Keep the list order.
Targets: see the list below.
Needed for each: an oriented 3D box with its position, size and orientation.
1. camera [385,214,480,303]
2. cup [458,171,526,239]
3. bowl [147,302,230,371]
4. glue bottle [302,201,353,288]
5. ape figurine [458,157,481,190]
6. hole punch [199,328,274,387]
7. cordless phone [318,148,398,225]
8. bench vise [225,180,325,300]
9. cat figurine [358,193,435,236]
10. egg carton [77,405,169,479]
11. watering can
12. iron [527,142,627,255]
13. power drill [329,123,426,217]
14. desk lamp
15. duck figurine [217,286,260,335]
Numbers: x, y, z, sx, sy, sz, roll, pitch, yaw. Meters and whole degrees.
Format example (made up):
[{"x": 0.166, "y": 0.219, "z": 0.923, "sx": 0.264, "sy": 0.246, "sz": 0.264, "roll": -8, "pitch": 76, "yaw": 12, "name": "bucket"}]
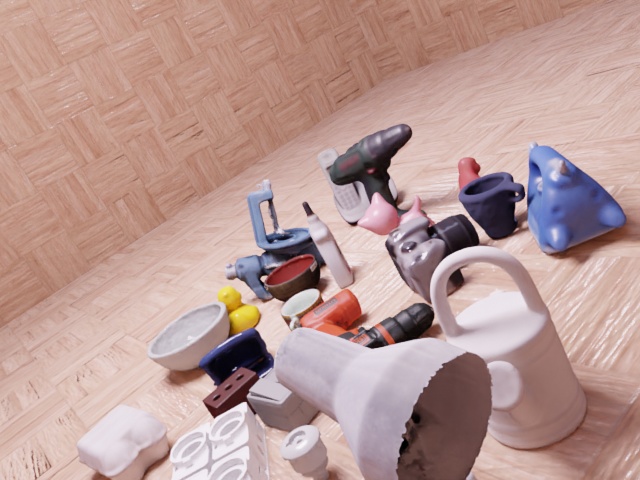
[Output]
[{"x": 0.184, "y": 0.010, "z": 0.909, "sx": 0.137, "sy": 0.101, "sz": 0.143, "roll": -29, "pitch": 18, "yaw": -2, "name": "camera"}, {"x": 0.292, "y": -0.052, "z": 0.926, "sx": 0.092, "sy": 0.095, "sz": 0.117, "roll": -38, "pitch": 20, "yaw": -26, "name": "cup"}, {"x": -0.232, "y": 0.192, "z": 1.073, "sx": 0.167, "sy": 0.075, "sz": 0.167, "roll": -26, "pitch": 18, "yaw": 9, "name": "bowl"}, {"x": 0.010, "y": 0.004, "z": 1.068, "sx": 0.037, "sy": 0.173, "sz": 0.078, "roll": -28, "pitch": 18, "yaw": 3, "name": "glue bottle"}, {"x": 0.298, "y": -0.120, "z": 1.111, "sx": 0.076, "sy": 0.092, "sz": 0.077, "roll": -31, "pitch": 18, "yaw": -9, "name": "ape figurine"}, {"x": -0.139, "y": 0.187, "z": 0.920, "sx": 0.109, "sy": 0.091, "sz": 0.101, "roll": -32, "pitch": 18, "yaw": -10, "name": "hole punch"}, {"x": 0.086, "y": -0.143, "z": 1.340, "sx": 0.147, "sy": 0.185, "sz": 0.094, "roll": -28, "pitch": 18, "yaw": 3, "name": "cordless phone"}, {"x": -0.109, "y": 0.002, "z": 1.174, "sx": 0.208, "sy": 0.220, "sz": 0.121, "roll": -36, "pitch": 19, "yaw": -21, "name": "bench vise"}, {"x": 0.141, "y": -0.040, "z": 1.083, "sx": 0.127, "sy": 0.118, "sz": 0.067, "roll": -23, "pitch": 19, "yaw": 15, "name": "cat figurine"}, {"x": -0.294, "y": 0.306, "z": 0.859, "sx": 0.149, "sy": 0.069, "sz": 0.107, "roll": -9, "pitch": 26, "yaw": 47, "name": "egg carton"}, {"x": 0.173, "y": 0.095, "z": 0.537, "sx": 0.101, "sy": 0.194, "sz": 0.172, "roll": -28, "pitch": 18, "yaw": 2, "name": "watering can"}, {"x": 0.348, "y": -0.084, "z": 0.856, "sx": 0.118, "sy": 0.142, "sz": 0.258, "roll": -24, "pitch": 18, "yaw": 13, "name": "iron"}, {"x": 0.130, "y": -0.119, "z": 1.170, "sx": 0.228, "sy": 0.209, "sz": 0.076, "roll": -9, "pitch": 26, "yaw": 46, "name": "power drill"}, {"x": 0.056, "y": 0.168, "z": 0.477, "sx": 0.118, "sy": 0.214, "sz": 0.202, "roll": -40, "pitch": 21, "yaw": -32, "name": "desk lamp"}, {"x": -0.168, "y": 0.133, "z": 1.124, "sx": 0.077, "sy": 0.086, "sz": 0.104, "roll": -30, "pitch": 18, "yaw": -6, "name": "duck figurine"}]
